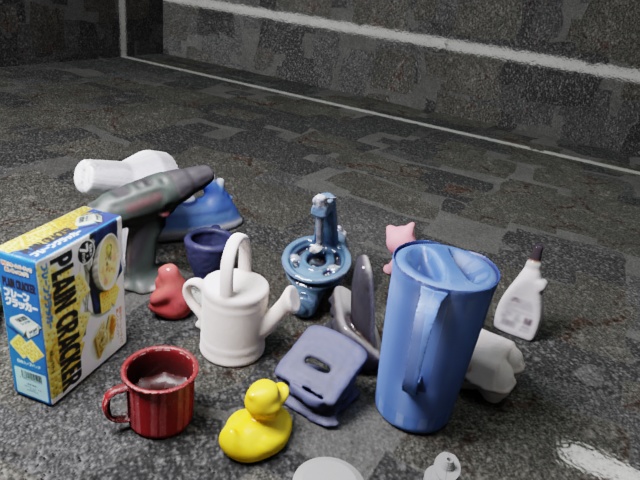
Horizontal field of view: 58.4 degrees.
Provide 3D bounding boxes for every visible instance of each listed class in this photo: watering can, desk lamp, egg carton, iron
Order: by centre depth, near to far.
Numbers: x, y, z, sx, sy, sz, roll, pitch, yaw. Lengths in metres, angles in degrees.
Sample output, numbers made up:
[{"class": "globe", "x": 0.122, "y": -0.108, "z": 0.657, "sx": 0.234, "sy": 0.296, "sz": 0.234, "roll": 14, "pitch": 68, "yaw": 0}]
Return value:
[{"class": "watering can", "x": -0.117, "y": 0.082, "z": 0.850, "sx": 0.173, "sy": 0.194, "sz": 0.100, "roll": 3, "pitch": 26, "yaw": -10}, {"class": "egg carton", "x": 0.232, "y": 0.183, "z": 0.879, "sx": 0.149, "sy": 0.069, "sz": 0.107, "roll": 21, "pitch": 28, "yaw": 27}, {"class": "desk lamp", "x": -0.363, "y": -0.054, "z": 1.047, "sx": 0.117, "sy": 0.213, "sz": 0.204, "roll": 24, "pitch": 30, "yaw": 31}, {"class": "iron", "x": -0.284, "y": -0.087, "z": 1.223, "sx": 0.259, "sy": 0.141, "sz": 0.118, "roll": -8, "pitch": 29, "yaw": -29}]

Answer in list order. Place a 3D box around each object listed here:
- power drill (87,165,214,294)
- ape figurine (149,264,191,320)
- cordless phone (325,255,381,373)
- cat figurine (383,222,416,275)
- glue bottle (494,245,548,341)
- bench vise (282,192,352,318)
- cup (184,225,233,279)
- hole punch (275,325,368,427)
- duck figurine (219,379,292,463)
[{"class": "power drill", "x": -0.288, "y": -0.020, "z": 1.002, "sx": 0.230, "sy": 0.208, "sz": 0.075, "roll": -17, "pitch": 34, "yaw": -41}, {"class": "ape figurine", "x": -0.246, "y": 0.080, "z": 0.940, "sx": 0.075, "sy": 0.092, "sz": 0.078, "roll": 24, "pitch": 30, "yaw": 32}, {"class": "cordless phone", "x": 0.062, "y": 0.094, "z": 0.884, "sx": 0.094, "sy": 0.185, "sz": 0.147, "roll": 3, "pitch": 25, "yaw": -9}, {"class": "cat figurine", "x": 0.168, "y": 0.023, "z": 1.142, "sx": 0.067, "sy": 0.118, "sz": 0.127, "roll": 2, "pitch": 26, "yaw": -11}, {"class": "glue bottle", "x": 0.358, "y": 0.087, "z": 0.992, "sx": 0.078, "sy": 0.173, "sz": 0.037, "roll": 20, "pitch": 28, "yaw": 26}, {"class": "bench vise", "x": -0.003, "y": 0.002, "z": 1.020, "sx": 0.121, "sy": 0.220, "sz": 0.207, "roll": 7, "pitch": 25, "yaw": -1}, {"class": "cup", "x": -0.201, "y": 0.030, "z": 1.054, "sx": 0.091, "sy": 0.095, "sz": 0.117, "roll": 5, "pitch": 25, "yaw": -4}, {"class": "hole punch", "x": 0.002, "y": 0.184, "z": 0.788, "sx": 0.108, "sy": 0.091, "sz": 0.101, "roll": 22, "pitch": 29, "yaw": 28}, {"class": "duck figurine", "x": -0.076, "y": 0.215, "z": 0.707, "sx": 0.077, "sy": 0.086, "sz": 0.105, "roll": 26, "pitch": 31, "yaw": 34}]
